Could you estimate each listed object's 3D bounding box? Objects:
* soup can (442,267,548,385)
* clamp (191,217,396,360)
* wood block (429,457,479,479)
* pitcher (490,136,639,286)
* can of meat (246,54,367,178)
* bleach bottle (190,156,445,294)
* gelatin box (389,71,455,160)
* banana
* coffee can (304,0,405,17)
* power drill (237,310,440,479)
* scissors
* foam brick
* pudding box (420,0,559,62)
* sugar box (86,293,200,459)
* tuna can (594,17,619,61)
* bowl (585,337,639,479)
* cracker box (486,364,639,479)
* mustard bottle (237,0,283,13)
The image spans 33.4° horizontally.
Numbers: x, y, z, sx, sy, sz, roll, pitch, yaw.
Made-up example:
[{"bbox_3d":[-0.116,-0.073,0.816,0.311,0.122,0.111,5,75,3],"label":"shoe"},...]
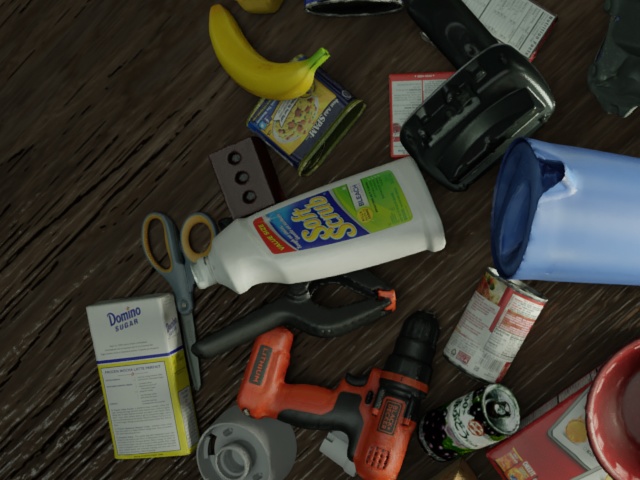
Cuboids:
[{"bbox_3d":[0.176,0.088,1.082,0.068,0.068,0.102,29,99,9],"label":"soup can"},{"bbox_3d":[-0.029,0.063,1.107,0.210,0.036,0.164,10,63,12],"label":"clamp"},{"bbox_3d":[0.170,0.340,1.089,0.091,0.090,0.206,-39,85,13],"label":"wood block"},{"bbox_3d":[0.287,-0.014,1.006,0.242,0.149,0.145,6,110,-7],"label":"pitcher"},{"bbox_3d":[-0.016,-0.131,1.117,0.084,0.057,0.102,41,100,9],"label":"can of meat"},{"bbox_3d":[-0.007,0.001,1.083,0.251,0.068,0.102,-20,60,0],"label":"bleach bottle"},{"bbox_3d":[0.110,-0.128,1.103,0.073,0.030,0.089,-1,94,11],"label":"gelatin box"},{"bbox_3d":[-0.063,-0.186,1.094,0.198,0.037,0.069,32,91,42],"label":"banana"},{"bbox_3d":[0.033,-0.302,1.071,0.103,0.102,0.140,-1,94,12],"label":"coffee can"},{"bbox_3d":[0.020,0.143,1.115,0.188,0.057,0.184,15,76,16],"label":"power drill"},{"bbox_3d":[-0.134,0.057,1.176,0.096,0.016,0.202,-23,88,13],"label":"scissors"},{"bbox_3d":[-0.077,-0.066,1.137,0.053,0.051,0.078,-22,88,12],"label":"foam brick"},{"bbox_3d":[0.171,-0.215,1.080,0.113,0.039,0.090,34,100,6],"label":"pudding box"},{"bbox_3d":[-0.193,0.150,1.175,0.093,0.048,0.176,-7,93,17],"label":"sugar box"},{"bbox_3d":[0.293,-0.190,1.030,0.034,0.086,0.086,26,99,12],"label":"tuna can"},{"bbox_3d":[0.326,0.160,0.988,0.162,0.055,0.162,1,93,10],"label":"bowl"},{"bbox_3d":[0.299,0.214,1.063,0.214,0.072,0.164,-37,86,11],"label":"cracker box"},{"bbox_3d":[-0.078,-0.284,1.051,0.058,0.191,0.096,3,94,12],"label":"mustard bottle"}]
